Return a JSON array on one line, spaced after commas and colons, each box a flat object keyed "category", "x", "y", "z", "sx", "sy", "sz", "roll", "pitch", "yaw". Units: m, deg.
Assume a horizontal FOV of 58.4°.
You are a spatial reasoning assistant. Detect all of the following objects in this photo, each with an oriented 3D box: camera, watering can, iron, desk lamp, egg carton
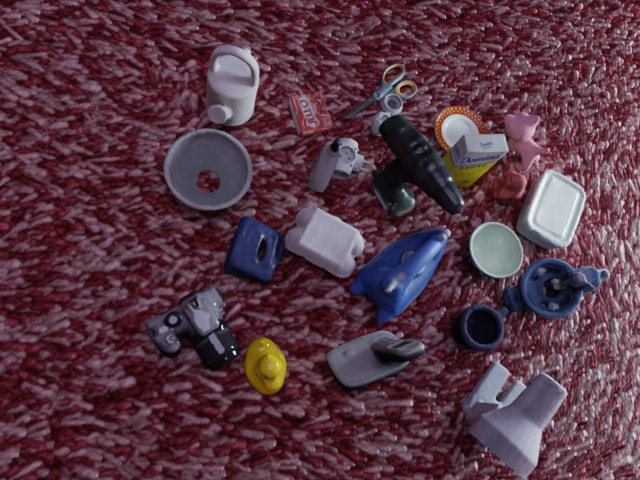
[{"category": "camera", "x": -0.214, "y": 0.169, "z": 1.011, "sx": 0.143, "sy": 0.100, "sz": 0.137, "roll": -32, "pitch": 83, "yaw": -19}, {"category": "watering can", "x": -0.169, "y": -0.302, "z": 1.109, "sx": 0.101, "sy": 0.194, "sz": 0.173, "roll": -1, "pitch": 74, "yaw": -13}, {"category": "iron", "x": 0.185, "y": 0.041, "z": 1.120, "sx": 0.259, "sy": 0.141, "sz": 0.118, "roll": -42, "pitch": 86, "yaw": -20}, {"category": "desk lamp", "x": 0.343, "y": 0.317, "z": 1.037, "sx": 0.118, "sy": 0.213, "sz": 0.203, "roll": 41, "pitch": 70, "yaw": 1}, {"category": "egg carton", "x": 0.010, "y": 0.004, "z": 1.128, "sx": 0.150, "sy": 0.069, "sz": 0.107, "roll": 28, "pitch": 70, "yaw": -4}]

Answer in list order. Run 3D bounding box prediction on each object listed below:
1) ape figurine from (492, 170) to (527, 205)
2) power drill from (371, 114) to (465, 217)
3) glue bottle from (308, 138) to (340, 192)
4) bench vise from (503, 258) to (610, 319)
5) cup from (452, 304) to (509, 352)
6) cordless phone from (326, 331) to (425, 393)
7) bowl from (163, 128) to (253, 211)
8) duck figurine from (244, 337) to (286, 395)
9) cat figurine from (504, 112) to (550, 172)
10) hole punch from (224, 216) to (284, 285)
[{"category": "ape figurine", "x": 0.417, "y": -0.118, "z": 1.247, "sx": 0.078, "sy": 0.092, "sz": 0.076, "roll": -40, "pitch": 86, "yaw": -20}, {"category": "power drill", "x": 0.180, "y": -0.124, "z": 1.131, "sx": 0.076, "sy": 0.208, "sz": 0.229, "roll": -28, "pitch": 82, "yaw": -19}, {"category": "glue bottle", "x": 0.015, "y": -0.157, "z": 1.121, "sx": 0.037, "sy": 0.173, "sz": 0.078, "roll": 15, "pitch": 71, "yaw": -8}, {"category": "bench vise", "x": 0.496, "y": 0.074, "z": 1.141, "sx": 0.208, "sy": 0.219, "sz": 0.121, "roll": -30, "pitch": 82, "yaw": -19}, {"category": "cup", "x": 0.311, "y": 0.172, "z": 1.136, "sx": 0.118, "sy": 0.095, "sz": 0.091, "roll": -31, "pitch": 83, "yaw": -19}, {"category": "cordless phone", "x": 0.100, "y": 0.212, "z": 1.026, "sx": 0.148, "sy": 0.185, "sz": 0.094, "roll": -21, "pitch": 79, "yaw": -18}, {"category": "bowl", "x": -0.216, "y": -0.125, "z": 1.110, "sx": 0.167, "sy": 0.074, "sz": 0.167, "roll": 4, "pitch": 73, "yaw": -12}, {"category": "duck figurine", "x": -0.095, "y": 0.225, "z": 1.030, "sx": 0.078, "sy": 0.086, "sz": 0.104, "roll": -13, "pitch": 77, "yaw": -16}, {"category": "cat figurine", "x": 0.456, "y": -0.230, "z": 1.275, "sx": 0.067, "sy": 0.117, "sz": 0.128, "roll": -41, "pitch": 86, "yaw": -20}, {"category": "hole punch", "x": -0.120, "y": 0.019, "z": 1.081, "sx": 0.101, "sy": 0.091, "sz": 0.109, "roll": 17, "pitch": 71, "yaw": -8}]
